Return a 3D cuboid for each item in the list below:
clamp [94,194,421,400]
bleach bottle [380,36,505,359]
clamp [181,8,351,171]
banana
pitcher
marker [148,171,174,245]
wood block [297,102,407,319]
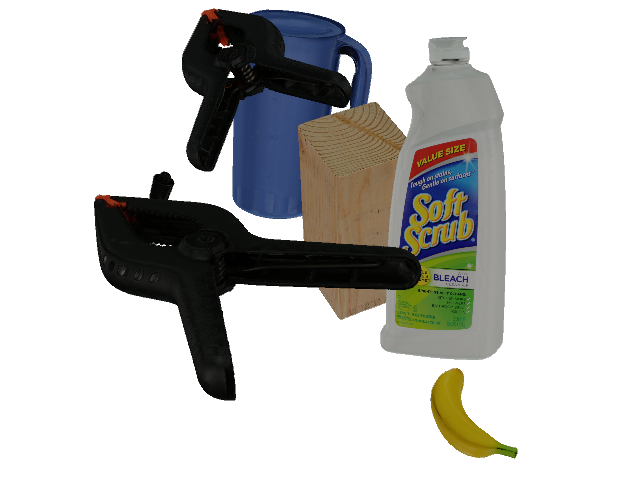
[{"bbox_3d":[-0.056,0.013,0.637,0.164,0.036,0.210,-22,35,-36],"label":"clamp"},{"bbox_3d":[0.096,-0.034,0.852,0.103,0.251,0.068,3,14,23],"label":"bleach bottle"},{"bbox_3d":[-0.047,-0.123,0.775,0.120,0.171,0.039,-16,-45,0],"label":"clamp"},{"bbox_3d":[0.167,0.208,1.279,0.069,0.037,0.198,10,21,-17],"label":"banana"},{"bbox_3d":[-0.037,-0.152,1.308,0.144,0.243,0.149,-7,27,-26],"label":"pitcher"},{"bbox_3d":[-0.154,-0.009,0.955,0.020,0.121,0.020,17,30,-10],"label":"marker"},{"bbox_3d":[0.038,-0.028,1.114,0.090,0.206,0.091,-19,47,-17],"label":"wood block"}]
